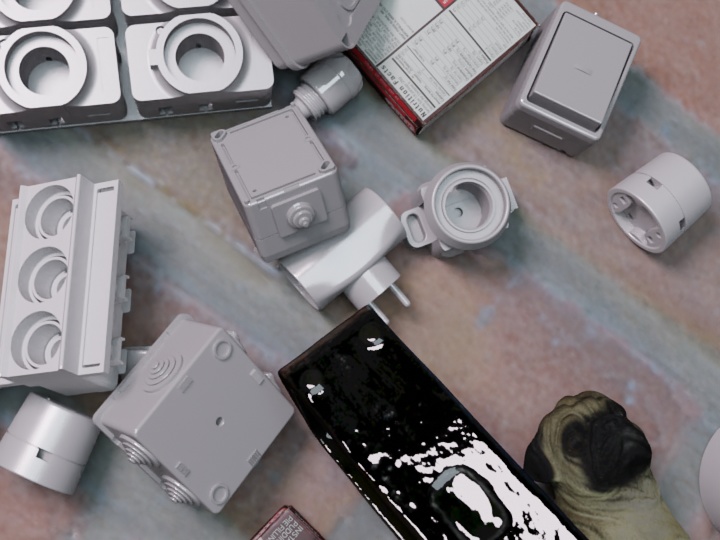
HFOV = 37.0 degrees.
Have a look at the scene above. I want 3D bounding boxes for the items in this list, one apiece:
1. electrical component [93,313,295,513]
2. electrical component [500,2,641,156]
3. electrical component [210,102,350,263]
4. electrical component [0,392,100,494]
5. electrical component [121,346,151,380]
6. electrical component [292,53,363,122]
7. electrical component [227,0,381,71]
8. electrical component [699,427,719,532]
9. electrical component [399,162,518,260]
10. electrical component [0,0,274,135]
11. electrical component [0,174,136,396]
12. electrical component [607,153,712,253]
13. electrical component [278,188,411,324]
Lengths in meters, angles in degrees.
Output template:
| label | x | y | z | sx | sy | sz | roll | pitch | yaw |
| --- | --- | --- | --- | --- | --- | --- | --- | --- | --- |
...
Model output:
| label | x | y | z | sx | sy | sz | roll | pitch | yaw |
| --- | --- | --- | --- | --- | --- | --- | --- | --- | --- |
| electrical component | -0.099 | 0.089 | 0.661 | 0.099 | 0.048 | 0.099 | -52 | 124 | -23 |
| electrical component | 0.146 | -0.136 | 0.733 | 0.062 | 0.061 | 0.096 | 25 | 82 | -4 |
| electrical component | -0.048 | -0.050 | 0.685 | 0.062 | 0.061 | 0.096 | -22 | 45 | -8 |
| electrical component | -0.195 | 0.108 | 0.674 | 0.055 | 0.055 | 0.047 | 26 | 79 | -4 |
| electrical component | -0.134 | 0.083 | 0.690 | 0.044 | 0.044 | 0.065 | 1 | 89 | -7 |
| electrical component | -0.029 | -0.117 | 0.724 | 0.061 | 0.035 | 0.035 | -42 | 91 | -6 |
| electrical component | -0.030 | -0.191 | 0.687 | 0.078 | 0.057 | 0.113 | 52 | 45 | -31 |
| electrical component | 0.286 | 0.149 | 0.734 | 0.099 | 0.064 | 0.099 | 0 | 97 | -1 |
| electrical component | 0.068 | -0.040 | 0.717 | 0.078 | 0.057 | 0.058 | -20 | 88 | -8 |
| electrical component | -0.155 | -0.155 | 0.699 | 0.186 | 0.060 | 0.105 | -7 | 86 | -7 |
| electrical component | -0.178 | 0.012 | 0.662 | 0.079 | 0.063 | 0.121 | -8 | 68 | 20 |
| electrical component | 0.206 | -0.047 | 0.736 | 0.047 | 0.055 | 0.055 | -38 | 90 | -12 |
| electrical component | 0.000 | 0.000 | 0.712 | 0.077 | 0.044 | 0.079 | -41 | 91 | -9 |
